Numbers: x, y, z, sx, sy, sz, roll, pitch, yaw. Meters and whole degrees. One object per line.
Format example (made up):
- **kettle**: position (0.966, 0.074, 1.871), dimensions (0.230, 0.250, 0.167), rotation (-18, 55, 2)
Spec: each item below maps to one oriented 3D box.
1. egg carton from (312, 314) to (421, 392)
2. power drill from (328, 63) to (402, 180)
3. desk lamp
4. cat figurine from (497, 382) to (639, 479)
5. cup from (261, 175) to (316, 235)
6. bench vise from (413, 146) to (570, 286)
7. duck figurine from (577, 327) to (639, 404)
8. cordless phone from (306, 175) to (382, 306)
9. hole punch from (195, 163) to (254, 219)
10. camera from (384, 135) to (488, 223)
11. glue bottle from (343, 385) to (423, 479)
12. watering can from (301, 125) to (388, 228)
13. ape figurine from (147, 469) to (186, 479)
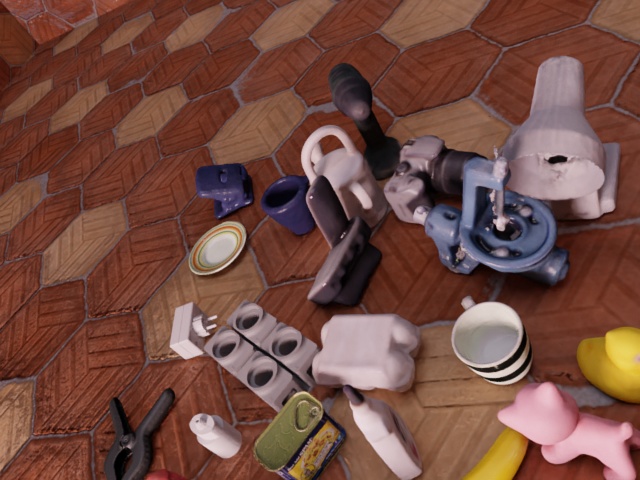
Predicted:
- **egg carton**: position (0.064, 0.155, 0.785), dimensions (0.150, 0.070, 0.107), rotation (-6, 49, 29)
- **power drill**: position (0.081, -0.212, 1.014), dimensions (0.075, 0.209, 0.229), rotation (-28, 41, 8)
- **desk lamp**: position (0.323, -0.118, 0.760), dimensions (0.117, 0.214, 0.203), rotation (-1, 52, 33)
- **cat figurine**: position (0.256, 0.188, 0.588), dimensions (0.127, 0.118, 0.067), rotation (5, 55, 37)
- **cup**: position (-0.036, -0.064, 1.040), dimensions (0.118, 0.095, 0.091), rotation (-35, 41, 0)
- **bench vise**: position (0.202, -0.024, 0.746), dimensions (0.206, 0.220, 0.121), rotation (-3, 50, 31)
- **duck figurine**: position (0.331, 0.125, 0.622), dimensions (0.104, 0.086, 0.077), rotation (13, 60, 41)
- **cordless phone**: position (0.008, 0.003, 0.877), dimensions (0.093, 0.186, 0.148), rotation (3, 53, 35)
- **hole punch**: position (-0.200, -0.118, 1.204), dimensions (0.101, 0.091, 0.108), rotation (-26, 42, 10)
- **camera**: position (0.191, -0.106, 0.923), dimensions (0.136, 0.101, 0.143), rotation (13, 60, 41)
- **glue bottle**: position (0.066, 0.209, 0.652), dimensions (0.037, 0.174, 0.078), rotation (-31, 41, 5)
- **watering can**: position (0.028, -0.110, 0.964), dimensions (0.172, 0.195, 0.101), rotation (16, 62, 42)
- **ape figurine**: position (-0.196, 0.339, 0.768), dimensions (0.076, 0.092, 0.077), rotation (-46, 42, -12)
